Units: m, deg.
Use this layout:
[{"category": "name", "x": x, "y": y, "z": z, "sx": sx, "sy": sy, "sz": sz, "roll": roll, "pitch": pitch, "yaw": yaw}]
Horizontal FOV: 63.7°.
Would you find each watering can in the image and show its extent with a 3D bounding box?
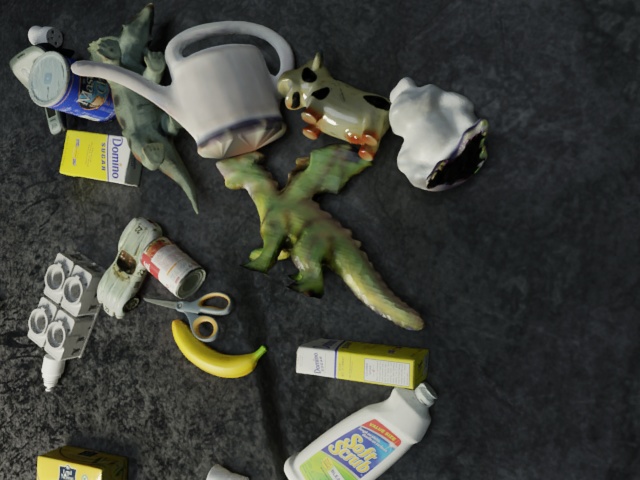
[{"category": "watering can", "x": -0.194, "y": -0.235, "z": 0.836, "sx": 0.349, "sy": 0.225, "sz": 0.103, "roll": -19, "pitch": -3, "yaw": -16}]

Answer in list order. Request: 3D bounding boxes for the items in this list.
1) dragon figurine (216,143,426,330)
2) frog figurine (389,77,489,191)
[{"category": "dragon figurine", "x": 0.002, "y": -0.040, "z": 0.801, "sx": 0.412, "sy": 0.243, "sz": 0.121, "roll": 19, "pitch": -4, "yaw": 22}, {"category": "frog figurine", "x": 0.157, "y": -0.153, "z": 0.740, "sx": 0.122, "sy": 0.135, "sz": 0.162, "roll": 6, "pitch": 35, "yaw": -43}]
